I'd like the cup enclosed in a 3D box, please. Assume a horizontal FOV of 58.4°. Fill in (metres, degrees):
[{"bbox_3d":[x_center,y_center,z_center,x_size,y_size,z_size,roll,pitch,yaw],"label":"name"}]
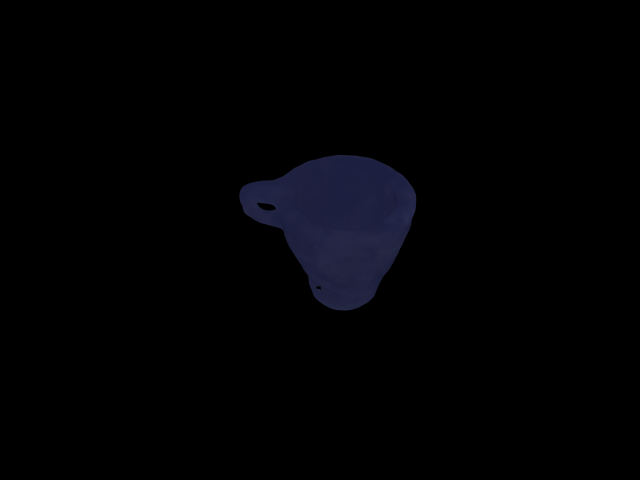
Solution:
[{"bbox_3d":[0.004,0.001,0.400,0.117,0.095,0.091,6,43,7],"label":"cup"}]
